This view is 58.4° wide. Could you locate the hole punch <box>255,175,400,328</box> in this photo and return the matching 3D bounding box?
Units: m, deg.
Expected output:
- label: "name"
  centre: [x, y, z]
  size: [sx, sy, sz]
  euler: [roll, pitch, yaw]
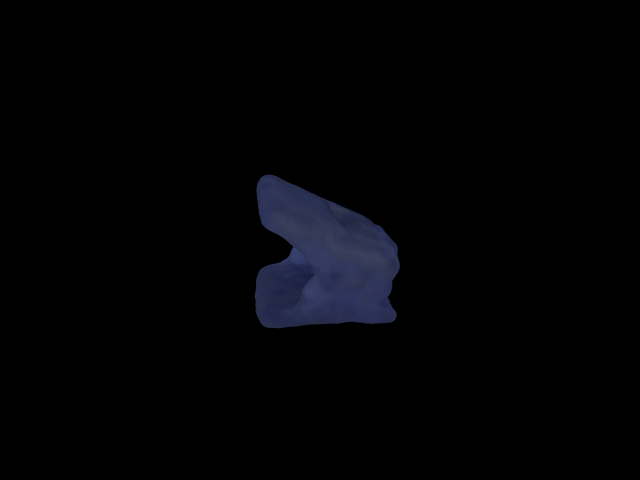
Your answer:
- label: "hole punch"
  centre: [0.004, 0.001, 0.400]
  size: [0.101, 0.091, 0.108]
  euler: [-2, 19, -7]
